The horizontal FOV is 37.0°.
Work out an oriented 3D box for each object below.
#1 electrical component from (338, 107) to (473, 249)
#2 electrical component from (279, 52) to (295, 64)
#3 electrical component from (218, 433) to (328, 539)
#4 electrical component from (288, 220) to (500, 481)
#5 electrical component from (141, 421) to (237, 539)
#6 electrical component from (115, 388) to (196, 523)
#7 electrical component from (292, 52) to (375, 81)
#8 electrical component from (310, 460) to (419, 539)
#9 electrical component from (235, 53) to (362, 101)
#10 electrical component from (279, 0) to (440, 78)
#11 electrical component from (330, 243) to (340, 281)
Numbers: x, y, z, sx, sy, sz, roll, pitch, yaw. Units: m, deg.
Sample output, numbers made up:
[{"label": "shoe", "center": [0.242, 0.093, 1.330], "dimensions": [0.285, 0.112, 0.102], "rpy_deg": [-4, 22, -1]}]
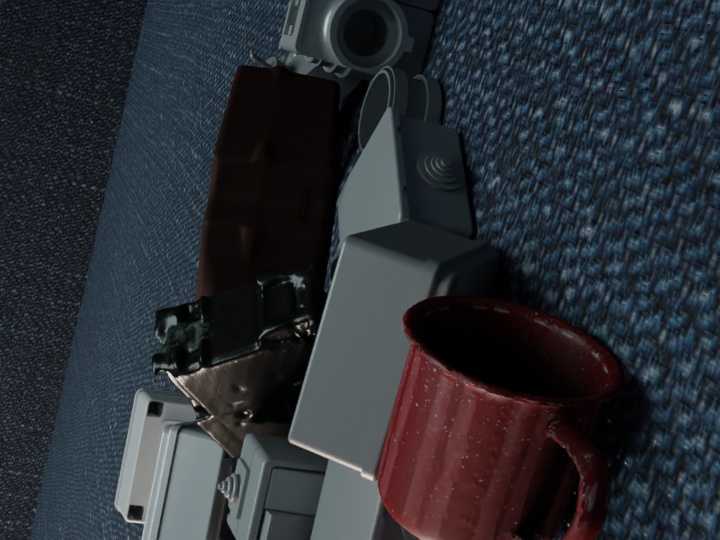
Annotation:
[{"label": "electrical component", "center": [0.026, -0.034, 0.648], "dimensions": [0.099, 0.048, 0.099], "rpy_deg": [123, 152, -47]}, {"label": "electrical component", "center": [-0.059, -0.180, 0.982], "dimensions": [0.078, 0.040, 0.040], "rpy_deg": [131, 145, -55]}, {"label": "electrical component", "center": [-0.039, 0.141, 0.659], "dimensions": [0.061, 0.096, 0.061], "rpy_deg": [-153, 75, -70]}, {"label": "electrical component", "center": [0.020, 0.036, 0.540], "dimensions": [0.109, 0.056, 0.108], "rpy_deg": [-19, -53, -69]}, {"label": "electrical component", "center": [-0.119, 0.177, 0.859], "dimensions": [0.109, 0.056, 0.108], "rpy_deg": [13, -93, -73]}, {"label": "electrical component", "center": [-0.149, 0.166, 0.940], "dimensions": [0.056, 0.109, 0.108], "rpy_deg": [-172, 93, -69]}, {"label": "electrical component", "center": [-0.013, -0.162, 0.794], "dimensions": [0.040, 0.078, 0.040], "rpy_deg": [3, 94, 62]}, {"label": "electrical component", "center": [0.013, 0.139, 0.588], "dimensions": [0.100, 0.048, 0.099], "rpy_deg": [-152, 74, -70]}, {"label": "electrical component", "center": [-0.064, -0.145, 0.860], "dimensions": [0.138, 0.074, 0.052], "rpy_deg": [-43, 33, 25]}, {"label": "electrical component", "center": [0.010, -0.211, 0.728], "dimensions": [0.062, 0.089, 0.150], "rpy_deg": [-138, 61, -68]}, {"label": "electrical component", "center": [0.000, 0.000, 0.715], "dimensions": [0.078, 0.040, 0.040], "rpy_deg": [-101, 29, -48]}]
